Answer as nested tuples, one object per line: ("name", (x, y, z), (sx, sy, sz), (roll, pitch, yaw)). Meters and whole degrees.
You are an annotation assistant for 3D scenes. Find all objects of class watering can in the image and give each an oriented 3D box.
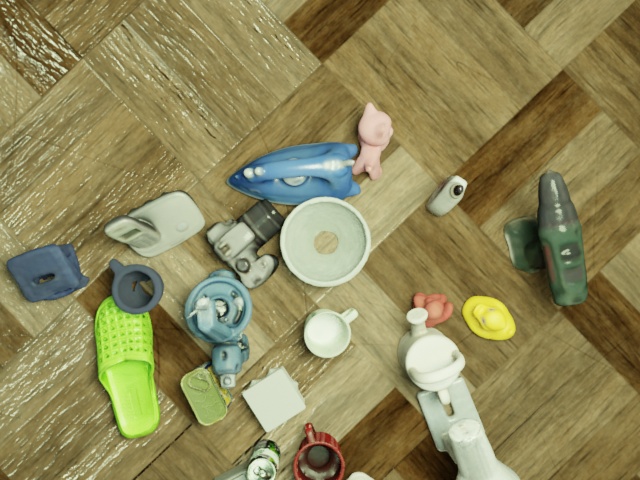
("watering can", (0.195, 0.210, 1.019), (0.101, 0.194, 0.173), (-41, 89, 0))

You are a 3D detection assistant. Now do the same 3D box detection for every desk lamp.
("desk lamp", (0.260, 0.373, 1.007), (0.118, 0.213, 0.203), (-22, 89, 0))

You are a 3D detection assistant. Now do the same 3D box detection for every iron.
("iron", (-0.054, -0.123, 1.050), (0.258, 0.141, 0.119), (-6, 89, 0))

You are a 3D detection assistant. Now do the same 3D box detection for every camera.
("camera", (-0.122, 0.000, 1.069), (0.137, 0.101, 0.143), (-41, 89, 0))

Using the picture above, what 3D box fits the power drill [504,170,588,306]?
("power drill", (0.398, 0.000, 1.013), (0.075, 0.208, 0.230), (-16, 89, 0))

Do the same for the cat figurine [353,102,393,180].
("cat figurine", (0.098, -0.183, 1.062), (0.067, 0.117, 0.128), (11, 89, 1))

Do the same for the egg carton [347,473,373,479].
("egg carton", (0.101, 0.511, 1.078), (0.150, 0.069, 0.107), (31, 90, 1))

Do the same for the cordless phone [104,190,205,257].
("cordless phone", (-0.297, -0.033, 1.028), (0.147, 0.185, 0.094), (-32, 89, 0))

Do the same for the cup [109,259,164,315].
("cup", (-0.339, 0.081, 1.072), (0.092, 0.095, 0.118), (-44, 89, 0))

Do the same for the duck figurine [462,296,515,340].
("duck figurine", (0.324, 0.150, 1.073), (0.104, 0.086, 0.077), (35, 90, 1))

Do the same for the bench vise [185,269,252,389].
("bench vise", (-0.166, 0.157, 1.008), (0.121, 0.219, 0.207), (-25, 89, 0))

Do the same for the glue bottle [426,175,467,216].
("glue bottle", (0.236, -0.085, 1.033), (0.037, 0.173, 0.078), (32, 90, 1))

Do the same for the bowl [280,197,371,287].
("bowl", (0.010, 0.004, 1.081), (0.167, 0.074, 0.167), (0, 89, 0))

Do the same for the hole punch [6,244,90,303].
("hole punch", (-0.509, 0.063, 1.074), (0.108, 0.091, 0.101), (-20, 89, 0))

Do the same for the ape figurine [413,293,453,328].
("ape figurine", (0.210, 0.129, 1.071), (0.078, 0.092, 0.076), (37, 90, 1))
